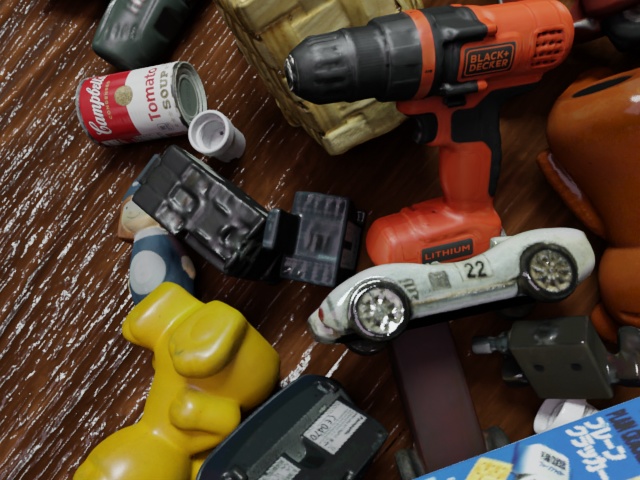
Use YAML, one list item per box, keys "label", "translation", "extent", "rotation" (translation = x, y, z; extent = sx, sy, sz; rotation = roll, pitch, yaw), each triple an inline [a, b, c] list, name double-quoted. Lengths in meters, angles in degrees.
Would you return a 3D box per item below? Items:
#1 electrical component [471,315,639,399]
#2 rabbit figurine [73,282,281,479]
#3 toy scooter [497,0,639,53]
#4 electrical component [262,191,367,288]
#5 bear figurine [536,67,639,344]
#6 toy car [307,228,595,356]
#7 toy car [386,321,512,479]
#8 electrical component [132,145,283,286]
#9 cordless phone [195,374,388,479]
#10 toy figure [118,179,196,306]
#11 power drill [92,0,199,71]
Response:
- label: "electrical component"
  translation: [0.171, 0.081, 0.382]
  extent: [0.102, 0.045, 0.078]
  rotation: [-20, 118, 42]
- label: "rabbit figurine"
  translation: [-0.114, 0.141, 0.424]
  extent: [0.122, 0.162, 0.173]
  rotation: [14, 55, 33]
- label: "toy scooter"
  translation: [0.183, -0.190, 0.383]
  extent: [0.184, 0.075, 0.135]
  rotation: [-7, 96, 53]
- label: "electrical component"
  translation: [-0.001, -0.001, 0.429]
  extent: [0.048, 0.119, 0.074]
  rotation: [9, 83, 16]
- label: "bear figurine"
  translation: [0.240, -0.027, 0.381]
  extent: [0.132, 0.120, 0.195]
  rotation: [-36, 104, -33]
- label: "toy car"
  translation: [0.089, 0.036, 0.374]
  extent: [0.202, 0.073, 0.056]
  rotation: [-11, 72, -7]
- label: "toy car"
  translation: [0.086, 0.109, 0.426]
  extent: [0.089, 0.053, 0.202]
  rotation: [-15, 79, -4]
- label: "electrical component"
  translation: [-0.088, -0.022, 0.457]
  extent: [0.134, 0.114, 0.058]
  rotation: [37, 90, 20]
- label: "cordless phone"
  translation: [-0.023, 0.213, 0.427]
  extent: [0.089, 0.146, 0.184]
  rotation: [28, 129, 27]
- label: "toy figure"
  translation: [-0.154, 0.006, 0.503]
  extent: [0.064, 0.058, 0.154]
  rotation: [-13, 77, -16]
- label: "power drill"
  translation: [-0.199, -0.297, 0.545]
  extent: [0.207, 0.086, 0.232]
  rotation: [24, 93, 9]
